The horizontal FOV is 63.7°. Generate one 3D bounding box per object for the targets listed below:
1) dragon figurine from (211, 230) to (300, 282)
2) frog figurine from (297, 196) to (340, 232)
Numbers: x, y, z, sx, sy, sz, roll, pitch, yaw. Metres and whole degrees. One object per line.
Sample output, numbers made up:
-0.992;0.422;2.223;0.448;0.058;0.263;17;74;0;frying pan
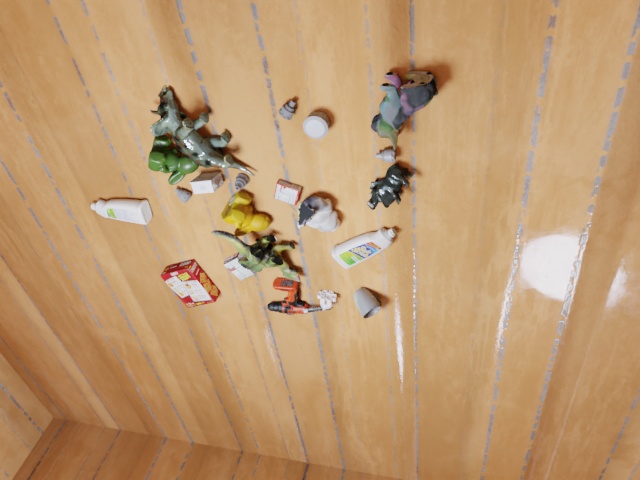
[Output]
-0.249;0.071;1.994;0.408;0.125;0.238;21;-34;-17;dragon figurine
0.006;-0.092;1.829;0.159;0.125;0.134;3;-46;-36;frog figurine
